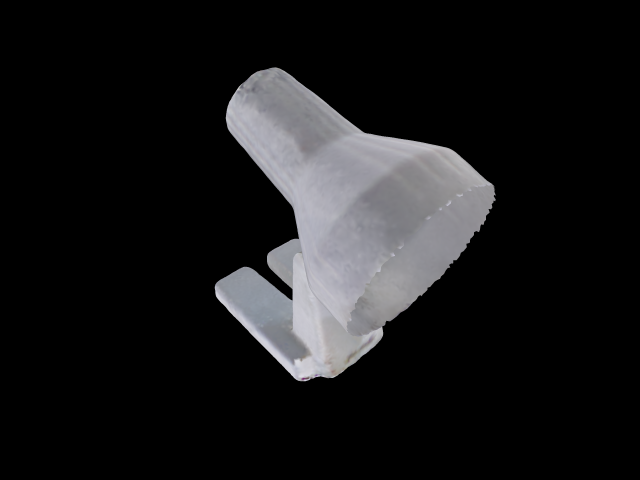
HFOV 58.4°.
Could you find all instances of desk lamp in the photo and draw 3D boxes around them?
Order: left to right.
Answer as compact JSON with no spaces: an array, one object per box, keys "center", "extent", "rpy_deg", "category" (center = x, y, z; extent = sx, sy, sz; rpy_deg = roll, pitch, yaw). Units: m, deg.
[{"center":[0.004,0.001,0.400],"extent":[0.118,0.214,0.202],"rpy_deg":[-30,49,-31],"category":"desk lamp"}]
